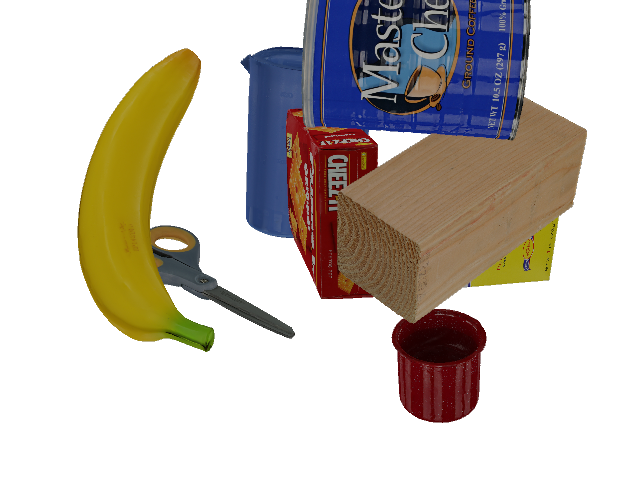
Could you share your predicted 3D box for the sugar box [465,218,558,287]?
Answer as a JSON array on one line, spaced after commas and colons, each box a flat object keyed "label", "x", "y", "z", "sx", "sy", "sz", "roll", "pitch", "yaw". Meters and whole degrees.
[{"label": "sugar box", "x": 0.194, "y": 0.006, "z": 1.262, "sx": 0.176, "sy": 0.093, "sz": 0.048, "roll": -5, "pitch": 20, "yaw": -25}]

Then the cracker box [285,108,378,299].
[{"label": "cracker box", "x": 0.010, "y": -0.048, "z": 1.174, "sx": 0.072, "sy": 0.164, "sz": 0.214, "roll": -4, "pitch": 18, "yaw": -8}]

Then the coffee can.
[{"label": "coffee can", "x": 0.062, "y": -0.122, "z": 0.711, "sx": 0.140, "sy": 0.103, "sz": 0.103, "roll": 4, "pitch": 0, "yaw": 4}]

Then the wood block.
[{"label": "wood block", "x": 0.118, "y": -0.033, "z": 0.891, "sx": 0.205, "sy": 0.090, "sz": 0.091, "roll": -33, "pitch": 51, "yaw": -30}]

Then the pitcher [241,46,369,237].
[{"label": "pitcher", "x": -0.028, "y": -0.129, "z": 1.427, "sx": 0.144, "sy": 0.243, "sz": 0.149, "roll": -4, "pitch": 24, "yaw": -23}]

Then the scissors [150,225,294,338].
[{"label": "scissors", "x": -0.089, "y": 0.027, "z": 0.855, "sx": 0.202, "sy": 0.016, "sz": 0.096, "roll": 16, "pitch": 30, "yaw": 22}]

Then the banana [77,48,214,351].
[{"label": "banana", "x": -0.095, "y": -0.022, "z": 0.572, "sx": 0.069, "sy": 0.198, "sz": 0.037, "roll": -4, "pitch": -32, "yaw": -5}]

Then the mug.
[{"label": "mug", "x": 0.126, "y": 0.122, "z": 1.080, "sx": 0.093, "sy": 0.081, "sz": 0.117, "roll": 20, "pitch": 40, "yaw": 33}]
